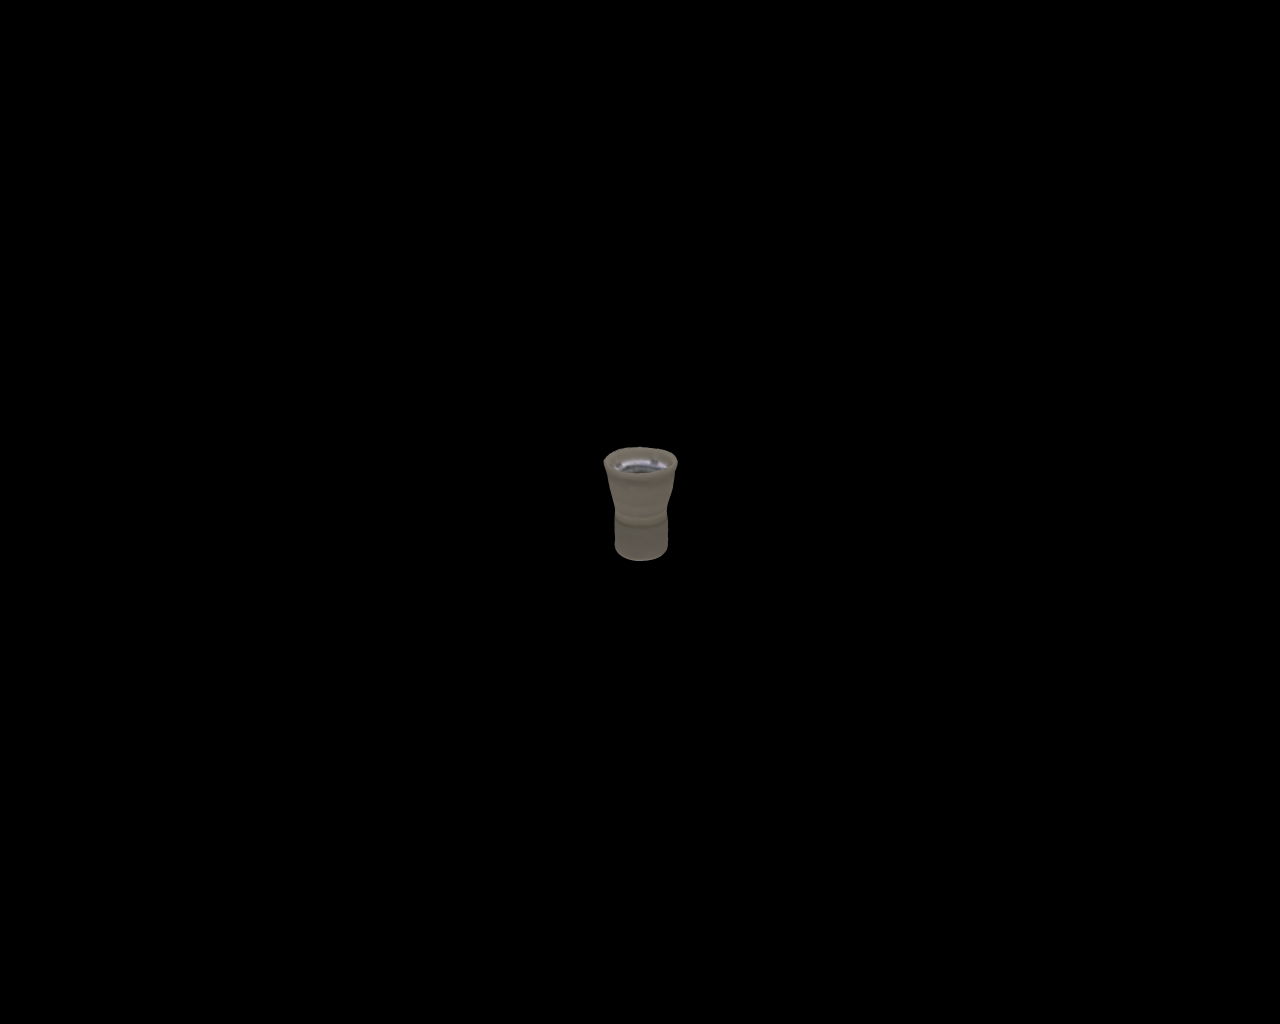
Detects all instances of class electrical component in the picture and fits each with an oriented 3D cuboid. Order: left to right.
[{"bbox_3d":[0.001,-0.003,0.650,0.044,0.065,0.044,0,26,0],"label":"electrical component"}]
